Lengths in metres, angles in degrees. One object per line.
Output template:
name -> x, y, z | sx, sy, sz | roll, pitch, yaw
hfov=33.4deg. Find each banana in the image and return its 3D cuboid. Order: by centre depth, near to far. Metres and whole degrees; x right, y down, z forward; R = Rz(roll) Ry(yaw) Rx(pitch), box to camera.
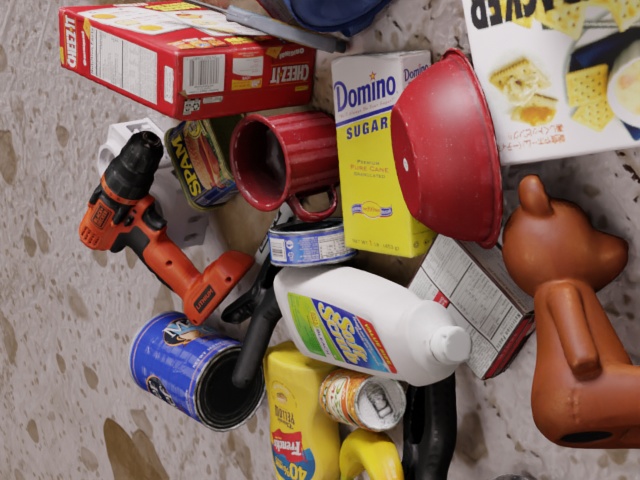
banana -> 0.050, 0.213, 1.027 | 0.198, 0.037, 0.069 | 129, 134, -75

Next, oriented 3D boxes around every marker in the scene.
marker -> -0.040, -0.018, 1.111 | 0.020, 0.020, 0.121 | 54, 137, 24

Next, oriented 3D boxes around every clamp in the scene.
clamp -> 0.098, 0.204, 0.965 | 0.165, 0.036, 0.210 | -124, 40, -69
clamp -> -0.054, 0.070, 1.107 | 0.172, 0.039, 0.120 | -54, 35, 35

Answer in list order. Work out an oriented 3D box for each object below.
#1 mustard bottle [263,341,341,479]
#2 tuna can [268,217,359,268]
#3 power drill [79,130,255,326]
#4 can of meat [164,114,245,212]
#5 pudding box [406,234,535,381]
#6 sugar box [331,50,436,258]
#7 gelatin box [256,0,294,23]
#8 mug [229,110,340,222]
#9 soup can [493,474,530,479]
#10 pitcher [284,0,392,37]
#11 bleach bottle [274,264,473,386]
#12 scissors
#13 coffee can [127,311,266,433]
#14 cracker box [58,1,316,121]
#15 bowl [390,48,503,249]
mustard bottle -> -0.017, 0.209, 1.130 | 0.096, 0.058, 0.192 | 16, 114, 49
tuna can -> -0.007, 0.001, 1.024 | 0.086, 0.085, 0.034 | 5, 105, 50
power drill -> -0.163, -0.010, 1.152 | 0.187, 0.057, 0.185 | 42, 135, 2
can of meat -> -0.113, -0.093, 1.147 | 0.084, 0.057, 0.102 | -30, 79, 49
pudding box -> 0.132, 0.049, 0.908 | 0.114, 0.039, 0.090 | 49, 136, 26
sugar box -> 0.058, -0.078, 0.949 | 0.094, 0.048, 0.176 | 8, 110, 50
gelatin box -> -0.059, -0.248, 1.004 | 0.030, 0.089, 0.073 | -39, 65, 8
mug -> -0.022, -0.070, 1.020 | 0.117, 0.081, 0.093 | 61, 140, 17
soup can -> 0.156, 0.262, 0.928 | 0.069, 0.068, 0.102 | 48, 135, 29
pitcher -> -0.027, -0.295, 0.927 | 0.243, 0.144, 0.149 | 53, 125, 30
bleach bottle -> 0.049, 0.072, 0.954 | 0.251, 0.068, 0.102 | 5, 117, 62
scissors -> -0.059, -0.203, 0.992 | 0.202, 0.096, 0.016 | 24, 103, 32
coffee can -> -0.142, 0.149, 1.228 | 0.141, 0.102, 0.103 | 19, 117, 46
cracker box -> -0.134, -0.182, 1.055 | 0.214, 0.163, 0.072 | 27, 120, 43
bowl -> 0.093, -0.066, 0.841 | 0.162, 0.055, 0.162 | 168, 90, -85
